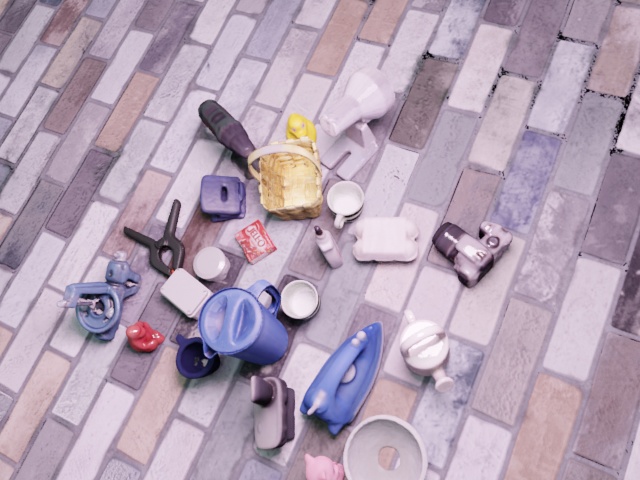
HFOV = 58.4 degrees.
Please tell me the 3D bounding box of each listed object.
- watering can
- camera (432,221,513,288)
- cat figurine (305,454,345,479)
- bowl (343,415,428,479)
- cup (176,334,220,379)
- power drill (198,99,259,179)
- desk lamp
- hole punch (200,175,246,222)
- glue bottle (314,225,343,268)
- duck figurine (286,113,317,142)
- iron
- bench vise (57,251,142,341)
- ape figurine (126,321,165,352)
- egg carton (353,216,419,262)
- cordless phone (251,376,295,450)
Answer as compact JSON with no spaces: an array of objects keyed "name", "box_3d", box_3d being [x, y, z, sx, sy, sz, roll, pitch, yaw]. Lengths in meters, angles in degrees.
[{"name":"watering can","box_3d":[0.214,0.217,1.144,0.172,0.194,0.101,41,84,23]},{"name":"camera","box_3d":[0.324,0.007,1.247,0.136,0.101,0.143,41,83,23]},{"name":"cat figurine","box_3d":[0.012,0.485,1.134,0.067,0.118,0.127,-17,67,7]},{"name":"bowl","box_3d":[0.133,0.440,1.146,0.167,0.075,0.167,-4,69,12]},{"name":"cup","box_3d":[-0.274,0.264,1.295,0.092,0.095,0.117,-45,67,-6]},{"name":"power drill","box_3d":[-0.202,-0.238,1.400,0.075,0.209,0.229,-41,67,-4]},{"name":"desk lamp","box_3d":[0.082,-0.274,1.345,0.117,0.214,0.203,38,82,23]},{"name":"hole punch","box_3d":[-0.239,-0.110,1.426,0.101,0.091,0.108,-8,69,10]},{"name":"glue bottle","box_3d":[0.012,0.005,1.281,0.037,0.173,0.078,-27,66,3]},{"name":"duck figurine","box_3d":[-0.055,-0.287,1.451,0.077,0.086,0.104,-25,67,3]},{"name":"iron","box_3d":[0.053,0.267,1.192,0.118,0.142,0.258,28,79,21]},{"name":"bench vise","box_3d":[-0.525,0.117,1.338,0.121,0.220,0.207,-5,69,12]},{"name":"ape figurine","box_3d":[-0.421,0.224,1.345,0.076,0.092,0.077,-23,67,4]},{"name":"egg carton","box_3d":[0.150,-0.001,1.307,0.150,0.069,0.107,-1,70,13]},{"name":"cordless phone","box_3d":[-0.116,0.352,1.176,0.094,0.185,0.147,-10,68,10]}]
